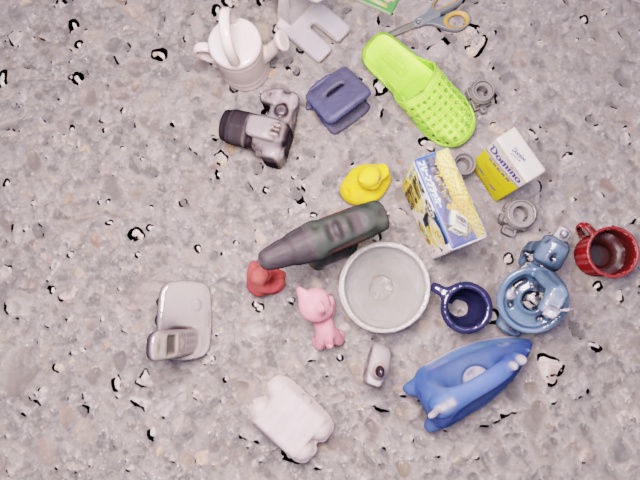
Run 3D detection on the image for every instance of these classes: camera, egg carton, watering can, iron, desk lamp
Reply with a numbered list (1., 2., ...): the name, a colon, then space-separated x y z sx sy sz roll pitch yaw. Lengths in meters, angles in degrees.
1. camera: -0.118 -0.224 1.095 0.136 0.101 0.143 14 85 4
2. egg carton: -0.053 0.327 1.052 0.150 0.069 0.107 40 87 6
3. watering can: -0.148 -0.362 1.063 0.173 0.194 0.101 -24 83 0
4. iron: 0.282 0.243 1.011 0.258 0.141 0.118 -30 84 -1
5. desk lamp: -0.045 -0.467 1.059 0.203 0.213 0.118 41 87 6

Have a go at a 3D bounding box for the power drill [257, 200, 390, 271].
1. power drill: 0.009 0.004 1.012 0.229 0.208 0.075 -24 83 0

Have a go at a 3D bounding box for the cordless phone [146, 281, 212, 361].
1. cordless phone: -0.258 0.145 1.021 0.094 0.185 0.148 -3 84 2

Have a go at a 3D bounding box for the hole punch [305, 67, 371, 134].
1. hole punch: 0.032 -0.273 1.098 0.108 0.091 0.101 -37 84 -1

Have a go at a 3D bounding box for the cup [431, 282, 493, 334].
1. cup: 0.248 0.116 1.048 0.117 0.095 0.092 32 86 5

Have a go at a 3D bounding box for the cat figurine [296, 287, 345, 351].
1. cat figurine: 0.001 0.140 1.045 0.067 0.118 0.128 -18 84 1

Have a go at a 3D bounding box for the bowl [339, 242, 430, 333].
1. bowl: 0.118 0.088 1.067 0.167 0.075 0.167 0 84 2

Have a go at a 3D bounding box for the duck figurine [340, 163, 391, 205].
1. duck figurine: 0.087 -0.111 1.082 0.104 0.086 0.077 -28 84 -1

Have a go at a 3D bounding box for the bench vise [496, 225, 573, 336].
1. bench vise: 0.375 0.067 0.985 0.121 0.220 0.207 9 85 4

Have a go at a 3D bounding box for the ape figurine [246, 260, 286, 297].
1. ape figurine: -0.107 0.070 1.069 0.076 0.092 0.078 -35 84 -1

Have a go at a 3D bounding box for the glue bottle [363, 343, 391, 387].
1. glue bottle: 0.101 0.225 1.004 0.037 0.173 0.078 17 85 4
